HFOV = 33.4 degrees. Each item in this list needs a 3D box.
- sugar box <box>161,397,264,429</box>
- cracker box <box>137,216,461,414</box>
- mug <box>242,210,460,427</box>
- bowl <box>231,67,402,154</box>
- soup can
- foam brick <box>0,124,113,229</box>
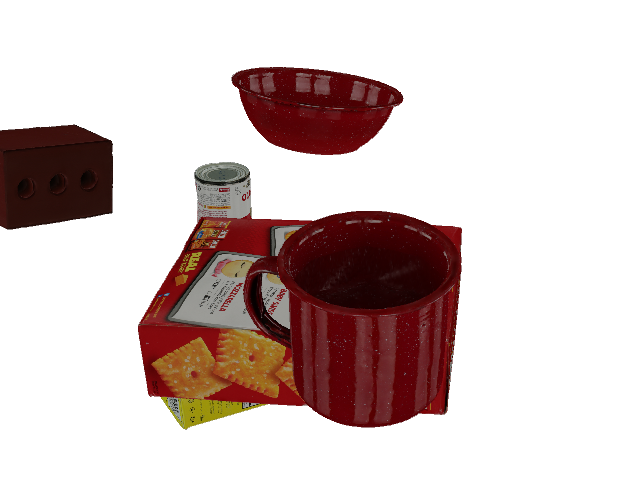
[{"bbox_3d":[-0.074,0.127,1.074,0.176,0.048,0.093,-16,32,-23],"label":"sugar box"},{"bbox_3d":[-0.007,0.051,0.791,0.214,0.072,0.164,3,29,10],"label":"cracker box"},{"bbox_3d":[0.013,0.041,0.562,0.117,0.081,0.093,10,35,17],"label":"mug"},{"bbox_3d":[-0.006,-0.119,1.002,0.162,0.055,0.162,6,20,-2],"label":"bowl"},{"bbox_3d":[-0.117,-0.036,1.283,0.068,0.102,0.068,0,26,0],"label":"soup can"},{"bbox_3d":[-0.184,-0.043,0.704,0.078,0.053,0.051,-12,26,-38],"label":"foam brick"}]
